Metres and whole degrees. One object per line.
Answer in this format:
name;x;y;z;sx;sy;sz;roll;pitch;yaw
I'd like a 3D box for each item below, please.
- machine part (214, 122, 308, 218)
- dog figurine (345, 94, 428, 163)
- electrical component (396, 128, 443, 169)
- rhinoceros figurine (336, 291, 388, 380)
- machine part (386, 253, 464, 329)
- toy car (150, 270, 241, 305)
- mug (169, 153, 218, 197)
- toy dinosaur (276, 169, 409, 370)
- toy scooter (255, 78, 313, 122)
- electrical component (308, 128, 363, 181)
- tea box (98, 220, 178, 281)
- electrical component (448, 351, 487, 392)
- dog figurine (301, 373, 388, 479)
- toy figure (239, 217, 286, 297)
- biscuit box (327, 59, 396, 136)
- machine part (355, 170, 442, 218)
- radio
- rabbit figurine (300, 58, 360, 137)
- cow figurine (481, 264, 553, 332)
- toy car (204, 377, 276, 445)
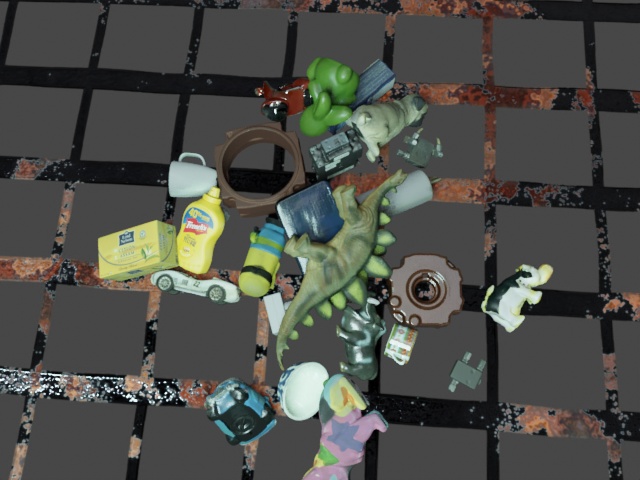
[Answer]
machine part;-0.136;-0.163;1.245;0.202;0.087;0.201;-11;76;1
dog figurine;0.163;-0.288;1.226;0.190;0.172;0.121;-38;88;0
electrical component;0.235;-0.210;1.245;0.102;0.045;0.078;26;85;-26
rhinoceros figurine;0.089;0.202;1.148;0.112;0.073;0.190;1;76;4
machine part;0.230;0.110;1.176;0.179;0.056;0.179;0;75;1
toy car;-0.275;0.103;1.188;0.202;0.073;0.056;12;80;5
mug;-0.292;-0.149;1.257;0.107;0.080;0.109;6;67;-7
toy dinosaur;0.029;0.051;1.089;0.198;0.105;0.471;40;94;-13
toy scooter;-0.080;-0.347;1.288;0.184;0.075;0.135;-27;47;-27
electrical component;0.036;-0.194;1.221;0.115;0.134;0.058;-26;77;-7
tea box;-0.403;0.026;1.188;0.170;0.068;0.098;-16;74;21
electrical component;0.312;0.287;1.143;0.063;0.021;0.094;29;78;9
dog figurine;0.024;0.404;1.084;0.219;0.108;0.191;-42;79;-5
toy figure;-0.128;0.037;1.191;0.082;0.089;0.180;19;80;12
biscuit box;0.088;-0.342;1.295;0.203;0.059;0.063;-40;79;-8
machine part;0.164;-0.094;1.214;0.243;0.079;0.079;-23;76;-8
radio;-0.002;-0.004;1.168;0.131;0.073;0.229;-23;96;-3
rabbit figurine;0.021;-0.301;1.193;0.121;0.159;0.170;23;102;-25
cow figurine;0.427;0.107;1.165;0.098;0.068;0.167;35;79;16
toy car;-0.171;0.339;1.105;0.109;0.161;0.103;-36;32;0
